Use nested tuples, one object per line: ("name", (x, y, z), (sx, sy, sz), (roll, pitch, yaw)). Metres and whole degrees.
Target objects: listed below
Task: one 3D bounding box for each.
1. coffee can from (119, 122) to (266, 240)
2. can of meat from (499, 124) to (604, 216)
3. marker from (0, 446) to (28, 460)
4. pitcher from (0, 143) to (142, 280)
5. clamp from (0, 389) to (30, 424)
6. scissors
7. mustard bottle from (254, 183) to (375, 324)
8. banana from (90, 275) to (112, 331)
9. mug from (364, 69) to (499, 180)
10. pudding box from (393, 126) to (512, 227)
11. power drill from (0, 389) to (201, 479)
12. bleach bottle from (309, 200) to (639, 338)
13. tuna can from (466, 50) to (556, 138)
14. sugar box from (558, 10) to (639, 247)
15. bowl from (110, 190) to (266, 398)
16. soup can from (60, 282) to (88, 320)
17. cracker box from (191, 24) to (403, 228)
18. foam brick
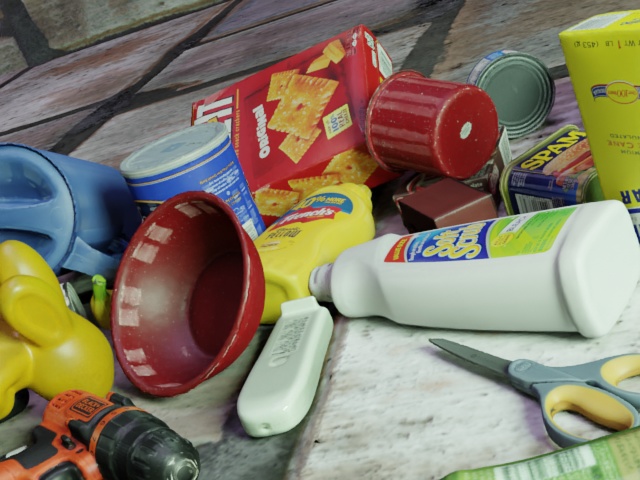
("coffee can", (-0.107, -0.022, 0.967), (0.103, 0.140, 0.103), (-18, 21, 7))
("can of meat", (0.209, -0.047, 0.847), (0.102, 0.057, 0.084), (-32, 26, -27))
("marker", (-0.268, 0.183, 0.781), (0.121, 0.020, 0.020), (-23, 20, -3))
("pitcher", (-0.255, -0.020, 1.069), (0.145, 0.149, 0.242), (-18, 0, 9))
("clamp", (-0.338, 0.175, 0.845), (0.165, 0.036, 0.209), (-10, 22, 21))
("scissors", (0.146, 0.077, 0.651), (0.096, 0.016, 0.202), (-23, 21, -10))
("mustard bottle", (-0.006, 0.001, 0.930), (0.096, 0.058, 0.191), (-6, 25, 37))
("banana", (-0.165, 0.039, 0.983), (0.037, 0.070, 0.197), (26, 20, 4))
("mug", (0.108, -0.097, 0.932), (0.117, 0.093, 0.082), (5, 9, -40))
("pudding box", (0.124, -0.059, 0.980), (0.090, 0.039, 0.113), (-11, 23, 24))
("power drill", (-0.185, 0.168, 0.687), (0.187, 0.057, 0.185), (-30, 18, -30))
("bleach bottle", (0.093, 0.027, 0.765), (0.251, 0.068, 0.102), (-7, 24, 39))
("tuna can", (0.190, -0.148, 1.073), (0.086, 0.086, 0.034), (-22, 19, -3))
("sugar box", (0.222, -0.061, 0.694), (0.048, 0.176, 0.093), (-29, 21, -26))
("bowl", (-0.094, 0.045, 0.834), (0.162, 0.162, 0.055), (-1, -13, 43))
("soup can", (-0.259, 0.087, 0.946), (0.102, 0.068, 0.068), (-22, 20, -5))
("cracker box", (-0.030, -0.103, 1.063), (0.214, 0.072, 0.164), (-21, 48, 23))
("foam brick", (0.107, -0.012, 0.862), (0.051, 0.053, 0.078), (-25, 19, -11))
